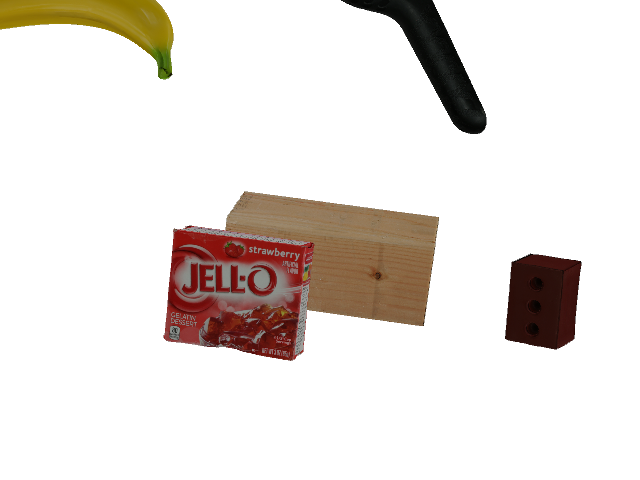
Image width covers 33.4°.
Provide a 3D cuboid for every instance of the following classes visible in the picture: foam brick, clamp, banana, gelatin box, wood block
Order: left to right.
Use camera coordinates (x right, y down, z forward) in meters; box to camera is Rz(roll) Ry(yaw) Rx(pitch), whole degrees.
[{"bbox_3d":[-0.192,-0.178,0.838,0.198,0.069,0.037,15,-38,18],"label":"banana"},{"bbox_3d":[-0.052,0.032,0.677,0.089,0.073,0.030,8,7,13],"label":"gelatin box"},{"bbox_3d":[0.011,0.017,1.089,0.206,0.091,0.090,8,22,6],"label":"wood block"},{"bbox_3d":[0.062,-0.179,0.757,0.210,0.164,0.036,27,-26,-10],"label":"clamp"},{"bbox_3d":[0.208,0.056,0.998,0.053,0.078,0.051,9,15,31],"label":"foam brick"}]
